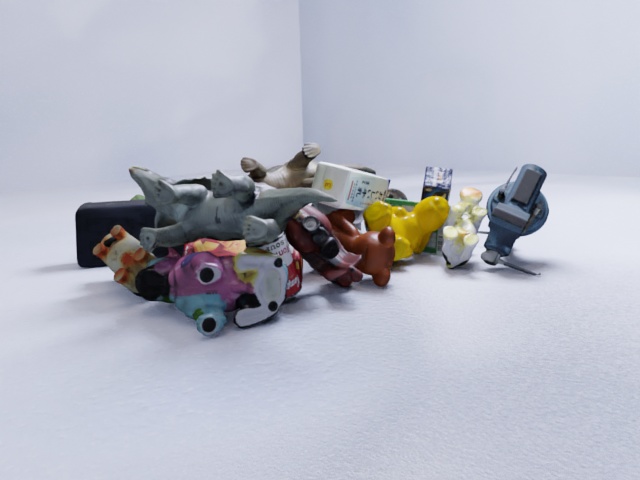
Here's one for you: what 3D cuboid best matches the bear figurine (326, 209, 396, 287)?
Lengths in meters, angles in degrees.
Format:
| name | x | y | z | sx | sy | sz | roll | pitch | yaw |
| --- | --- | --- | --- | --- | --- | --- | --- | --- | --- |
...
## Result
| name | x | y | z | sx | sy | sz | roll | pitch | yaw |
| --- | --- | --- | --- | --- | --- | --- | --- | --- | --- |
| bear figurine | 0.074 | 0.009 | 1.004 | 0.196 | 0.120 | 0.132 | 10 | 13 | 37 |

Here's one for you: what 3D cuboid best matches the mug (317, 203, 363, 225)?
| name | x | y | z | sx | sy | sz | roll | pitch | yaw |
| --- | --- | --- | --- | --- | --- | --- | --- | --- | --- |
| mug | 0.052 | -0.079 | 1.252 | 0.107 | 0.080 | 0.109 | -1 | 20 | 44 |

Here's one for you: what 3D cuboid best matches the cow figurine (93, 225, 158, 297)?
| name | x | y | z | sx | sy | sz | roll | pitch | yaw |
| --- | --- | --- | --- | --- | --- | --- | --- | --- | --- |
| cow figurine | -0.333 | 0.038 | 0.957 | 0.085 | 0.127 | 0.195 | -48 | 46 | -13 |

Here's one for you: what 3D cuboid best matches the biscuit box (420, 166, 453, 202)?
| name | x | y | z | sx | sy | sz | roll | pitch | yaw |
| --- | --- | --- | --- | --- | --- | --- | --- | --- | --- |
| biscuit box | 0.257 | -0.078 | 1.224 | 0.059 | 0.202 | 0.063 | 8 | 57 | 9 |

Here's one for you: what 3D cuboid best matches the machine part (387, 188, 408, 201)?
| name | x | y | z | sx | sy | sz | roll | pitch | yaw |
| --- | --- | --- | --- | --- | --- | --- | --- | --- | --- |
| machine part | 0.177 | -0.075 | 1.354 | 0.079 | 0.079 | 0.243 | -1 | -8 | 3 |

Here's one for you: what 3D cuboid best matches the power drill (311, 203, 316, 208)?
| name | x | y | z | sx | sy | sz | roll | pitch | yaw |
| --- | --- | --- | --- | --- | --- | --- | --- | --- | --- |
| power drill | -0.031 | -0.074 | 1.487 | 0.207 | 0.085 | 0.232 | -8 | 13 | -10 |

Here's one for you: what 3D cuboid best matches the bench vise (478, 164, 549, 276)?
| name | x | y | z | sx | sy | sz | roll | pitch | yaw |
| --- | --- | --- | --- | --- | --- | --- | --- | --- | --- |
| bench vise | 0.386 | -0.028 | 1.085 | 0.129 | 0.223 | 0.240 | 14 | -16 | 16 |

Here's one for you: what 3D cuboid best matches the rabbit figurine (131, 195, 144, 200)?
| name | x | y | z | sx | sy | sz | roll | pitch | yaw |
| --- | --- | --- | --- | --- | --- | --- | --- | --- | --- |
| rabbit figurine | -0.415 | -0.031 | 1.259 | 0.159 | 0.121 | 0.170 | 24 | 4 | 13 |

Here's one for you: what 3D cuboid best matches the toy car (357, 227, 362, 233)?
| name | x | y | z | sx | sy | sz | roll | pitch | yaw |
| --- | --- | --- | --- | --- | --- | --- | --- | --- | --- |
| toy car | -0.002 | -0.004 | 1.209 | 0.202 | 0.056 | 0.073 | -1 | 12 | 1 |

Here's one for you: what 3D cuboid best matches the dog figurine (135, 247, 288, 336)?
| name | x | y | z | sx | sy | sz | roll | pitch | yaw |
| --- | --- | --- | --- | --- | --- | --- | --- | --- | --- |
| dog figurine | -0.174 | 0.061 | 0.831 | 0.191 | 0.108 | 0.219 | -11 | 13 | -33 |

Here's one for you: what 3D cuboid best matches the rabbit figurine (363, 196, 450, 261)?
| name | x | y | z | sx | sy | sz | roll | pitch | yaw |
| --- | --- | --- | --- | --- | --- | --- | --- | --- | --- |
| rabbit figurine | 0.188 | -0.023 | 1.098 | 0.173 | 0.122 | 0.162 | -31 | -24 | 1 |

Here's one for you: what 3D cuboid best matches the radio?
| name | x | y | z | sx | sy | sz | roll | pitch | yaw |
| --- | --- | --- | --- | --- | --- | --- | --- | --- | --- |
| radio | -0.401 | -0.019 | 1.155 | 0.230 | 0.131 | 0.073 | -6 | 15 | -18 |

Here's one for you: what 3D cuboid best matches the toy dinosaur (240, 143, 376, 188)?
| name | x | y | z | sx | sy | sz | roll | pitch | yaw |
| --- | --- | --- | --- | --- | --- | --- | --- | --- | --- |
| toy dinosaur | -0.048 | -0.130 | 1.170 | 0.471 | 0.105 | 0.198 | -9 | -8 | -24 |

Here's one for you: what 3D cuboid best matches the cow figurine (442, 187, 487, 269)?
| name | x | y | z | sx | sy | sz | roll | pitch | yaw |
| --- | --- | --- | --- | --- | --- | --- | --- | --- | --- |
| cow figurine | 0.284 | -0.024 | 1.057 | 0.068 | 0.098 | 0.167 | 16 | 50 | 15 |

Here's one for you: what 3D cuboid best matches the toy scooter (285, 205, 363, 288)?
| name | x | y | z | sx | sy | sz | roll | pitch | yaw |
| --- | --- | --- | --- | --- | --- | --- | --- | --- | --- |
| toy scooter | 0.011 | 0.017 | 0.881 | 0.075 | 0.183 | 0.135 | -42 | 23 | -10 |

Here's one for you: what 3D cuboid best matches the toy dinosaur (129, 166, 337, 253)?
| name | x | y | z | sx | sy | sz | roll | pitch | yaw |
| --- | --- | --- | --- | --- | --- | --- | --- | --- | --- |
| toy dinosaur | -0.134 | -0.046 | 0.836 | 0.405 | 0.131 | 0.192 | 4 | 9 | 22 |
